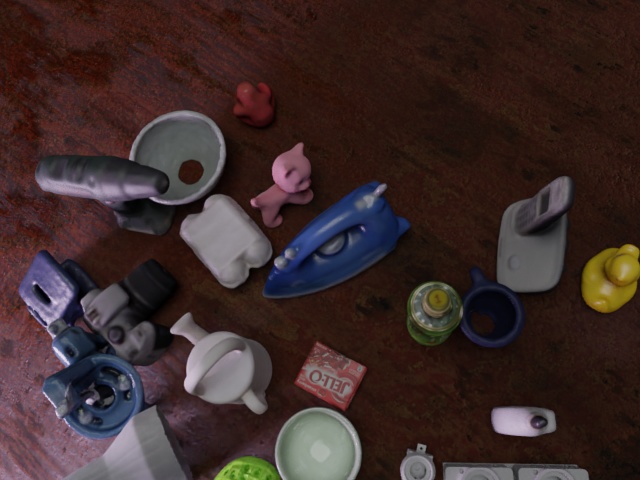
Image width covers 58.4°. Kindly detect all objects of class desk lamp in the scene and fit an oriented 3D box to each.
[{"bbox_3d":[-0.256,0.320,0.779,0.203,0.214,0.118,-30,73,-1],"label":"desk lamp"}]

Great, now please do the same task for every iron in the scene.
[{"bbox_3d":[0.008,0.003,0.870,0.258,0.141,0.118,-35,73,-3],"label":"iron"}]

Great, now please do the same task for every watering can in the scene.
[{"bbox_3d":[-0.143,0.178,0.814,0.172,0.194,0.101,21,78,13],"label":"watering can"}]

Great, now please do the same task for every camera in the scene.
[{"bbox_3d":[-0.288,0.105,0.902,0.137,0.101,0.143,-45,74,-6],"label":"camera"}]

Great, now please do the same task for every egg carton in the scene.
[{"bbox_3d":[-0.151,0.000,0.930,0.107,0.069,0.150,-43,74,-5],"label":"egg carton"}]

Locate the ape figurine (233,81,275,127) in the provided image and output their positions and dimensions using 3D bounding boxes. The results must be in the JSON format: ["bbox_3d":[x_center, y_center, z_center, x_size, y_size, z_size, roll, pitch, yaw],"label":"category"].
[{"bbox_3d":[-0.116,-0.239,0.980,0.078,0.092,0.076,-26,73,0],"label":"ape figurine"}]

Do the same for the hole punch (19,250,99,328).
[{"bbox_3d":[-0.432,0.086,0.932,0.108,0.091,0.101,41,83,16],"label":"hole punch"}]

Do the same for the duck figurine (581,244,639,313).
[{"bbox_3d":[0.428,0.053,0.829,0.077,0.086,0.105,27,80,14],"label":"duck figurine"}]

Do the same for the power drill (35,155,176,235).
[{"bbox_3d":[-0.309,-0.075,0.899,0.229,0.208,0.076,9,76,10],"label":"power drill"}]

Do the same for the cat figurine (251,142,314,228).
[{"bbox_3d":[-0.059,-0.091,0.918,0.128,0.118,0.067,-40,73,-4],"label":"cat figurine"}]

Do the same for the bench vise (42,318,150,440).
[{"bbox_3d":[-0.349,0.204,0.821,0.207,0.220,0.121,29,80,14],"label":"bench vise"}]

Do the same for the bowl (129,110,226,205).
[{"bbox_3d":[-0.231,-0.130,0.974,0.167,0.075,0.167,-2,74,7],"label":"bowl"}]

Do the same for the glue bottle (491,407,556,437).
[{"bbox_3d":[0.274,0.238,0.753,0.078,0.173,0.037,-5,74,7],"label":"glue bottle"}]

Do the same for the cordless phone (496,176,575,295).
[{"bbox_3d":[0.311,-0.004,0.809,0.094,0.185,0.147,5,75,9],"label":"cordless phone"}]

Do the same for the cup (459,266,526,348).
[{"bbox_3d":[0.239,0.102,0.836,0.091,0.095,0.117,-17,73,3],"label":"cup"}]
